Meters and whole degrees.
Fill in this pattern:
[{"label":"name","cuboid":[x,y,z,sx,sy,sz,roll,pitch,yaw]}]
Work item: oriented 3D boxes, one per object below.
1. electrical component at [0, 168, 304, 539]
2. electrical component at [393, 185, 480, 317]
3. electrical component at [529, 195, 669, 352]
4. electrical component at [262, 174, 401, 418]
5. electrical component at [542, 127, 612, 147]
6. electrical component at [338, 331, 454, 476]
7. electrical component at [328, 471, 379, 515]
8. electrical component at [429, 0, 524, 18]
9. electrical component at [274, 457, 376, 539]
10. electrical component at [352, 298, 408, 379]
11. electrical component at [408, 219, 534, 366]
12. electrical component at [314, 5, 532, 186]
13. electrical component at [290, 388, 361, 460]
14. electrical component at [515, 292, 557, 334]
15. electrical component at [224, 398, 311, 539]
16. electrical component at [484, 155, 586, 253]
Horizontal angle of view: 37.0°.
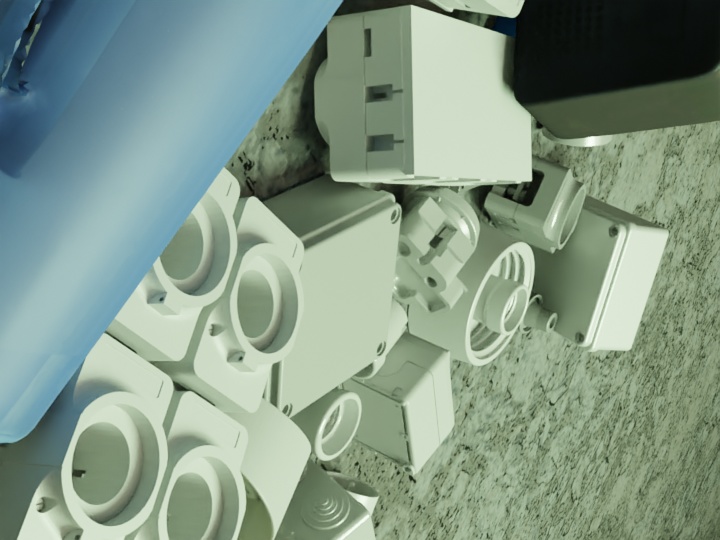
[{"label":"electrical component","cuboid":[-0.091,0.045,0.457,0.105,0.060,0.186,45,51,-46]},{"label":"electrical component","cuboid":[0.042,-0.018,0.699,0.078,0.058,0.057,48,55,-12]},{"label":"electrical component","cuboid":[0.185,-0.002,0.888,0.056,0.109,0.108,4,108,-34]},{"label":"electrical component","cuboid":[-0.032,0.014,0.610,0.109,0.056,0.108,-29,133,-47]},{"label":"electrical component","cuboid":[0.174,-0.128,0.848,0.055,0.055,0.047,-29,129,-47]},{"label":"electrical component","cuboid":[0.028,0.092,0.753,0.061,0.062,0.096,-45,144,-33]},{"label":"electrical component","cuboid":[-0.021,0.188,0.759,0.043,0.043,0.081,16,96,-60]},{"label":"electrical component","cuboid":[0.021,-0.202,0.497,0.186,0.060,0.105,18,94,-44]},{"label":"electrical component","cuboid":[-0.032,0.163,0.671,0.048,0.100,0.099,-35,139,-24]},{"label":"electrical component","cuboid":[0.005,0.042,0.708,0.046,0.040,0.040,-48,145,-39]},{"label":"electrical component","cuboid":[0.091,0.020,0.808,0.108,0.060,0.108,-37,138,-41]},{"label":"electrical component","cuboid":[0.042,-0.096,0.634,0.150,0.062,0.089,-5,94,-57]},{"label":"electrical component","cuboid":[-0.034,0.085,0.657,0.045,0.055,0.045,-37,138,-42]},{"label":"electrical component","cuboid":[0.129,0.032,0.876,0.043,0.062,0.043,-37,138,-42]},{"label":"electrical component","cuboid":[-0.076,0.095,0.556,0.064,0.099,0.099,-60,150,-25]},{"label":"electrical component","cuboid":[0.136,-0.050,0.820,0.050,0.056,0.089,-65,162,-4]}]
